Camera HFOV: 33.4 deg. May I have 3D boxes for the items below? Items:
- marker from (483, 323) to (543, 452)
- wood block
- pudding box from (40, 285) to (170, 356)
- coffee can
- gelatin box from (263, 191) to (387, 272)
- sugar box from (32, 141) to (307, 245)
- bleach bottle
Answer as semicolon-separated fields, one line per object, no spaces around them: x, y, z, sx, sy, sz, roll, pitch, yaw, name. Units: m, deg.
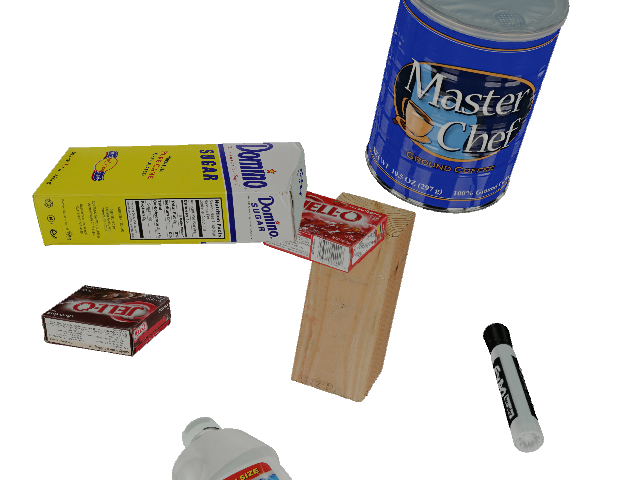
0.127;0.094;0.715;0.020;0.020;0.121;0;31;-2;marker
0.037;0.064;1.206;0.090;0.206;0.090;16;23;14;wood block
-0.235;0.087;1.176;0.114;0.039;0.090;4;20;19;pudding box
0.091;-0.103;0.695;0.102;0.140;0.103;6;42;-6;coffee can
0.004;-0.010;0.946;0.089;0.030;0.073;18;31;23;gelatin box
-0.100;-0.034;0.747;0.176;0.048;0.093;-3;26;6;sugar box
-0.049;0.208;0.722;0.102;0.068;0.251;-16;34;-19;bleach bottle
